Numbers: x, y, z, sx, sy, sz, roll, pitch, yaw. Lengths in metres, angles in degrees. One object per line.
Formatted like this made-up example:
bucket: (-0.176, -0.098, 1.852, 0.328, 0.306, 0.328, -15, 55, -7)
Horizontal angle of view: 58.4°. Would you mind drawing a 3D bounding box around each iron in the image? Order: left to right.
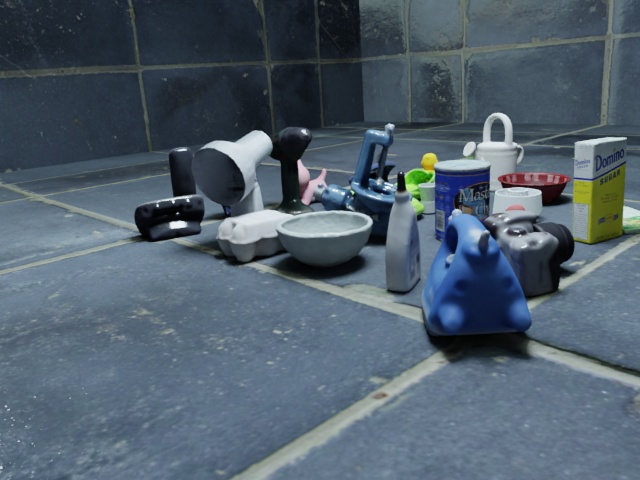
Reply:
iron: (0.186, 0.027, 0.737, 0.118, 0.141, 0.258, -3, 16, 2)

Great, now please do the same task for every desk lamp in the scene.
desk lamp: (-0.148, -0.104, 1.142, 0.117, 0.214, 0.204, 5, 18, 27)

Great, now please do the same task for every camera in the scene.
camera: (0.315, 0.007, 0.852, 0.137, 0.101, 0.143, -8, 16, -15)

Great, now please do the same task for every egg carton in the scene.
egg carton: (-0.113, -0.011, 1.069, 0.151, 0.069, 0.107, -15, 20, -35)

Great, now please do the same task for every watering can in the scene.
watering can: (0.450, -0.226, 1.471, 0.100, 0.194, 0.173, 12, 22, 43)

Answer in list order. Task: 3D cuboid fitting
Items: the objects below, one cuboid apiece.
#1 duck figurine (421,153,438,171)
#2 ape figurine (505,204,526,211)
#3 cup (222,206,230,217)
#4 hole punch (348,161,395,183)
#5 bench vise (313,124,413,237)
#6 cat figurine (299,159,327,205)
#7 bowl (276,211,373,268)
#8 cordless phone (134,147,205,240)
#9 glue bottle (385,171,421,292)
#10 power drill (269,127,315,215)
duck figurine: (0.306, -0.199, 1.606, 0.077, 0.086, 0.105, 3, 17, 23)
ape figurine: (0.323, -0.015, 0.944, 0.078, 0.092, 0.076, -8, 17, -16)
cup: (-0.216, -0.097, 1.351, 0.118, 0.095, 0.091, -9, 17, -18)
hole punch: (0.135, -0.163, 1.508, 0.109, 0.091, 0.100, -16, 20, -36)
bench vise: (0.080, -0.108, 1.093, 0.207, 0.220, 0.121, -1, 16, 10)
cat figurine: (-0.036, -0.148, 1.445, 0.128, 0.118, 0.067, -11, 18, -25)
bowl: (0.009, 0.004, 0.982, 0.167, 0.075, 0.167, -3, 16, 1)
cordless phone: (-0.326, -0.102, 1.225, 0.148, 0.185, 0.093, -13, 18, -30)
glue bottle: (0.122, -0.015, 0.843, 0.037, 0.173, 0.078, 4, 18, 27)
power drill: (-0.063, -0.162, 1.335, 0.076, 0.208, 0.229, -10, 17, -21)
